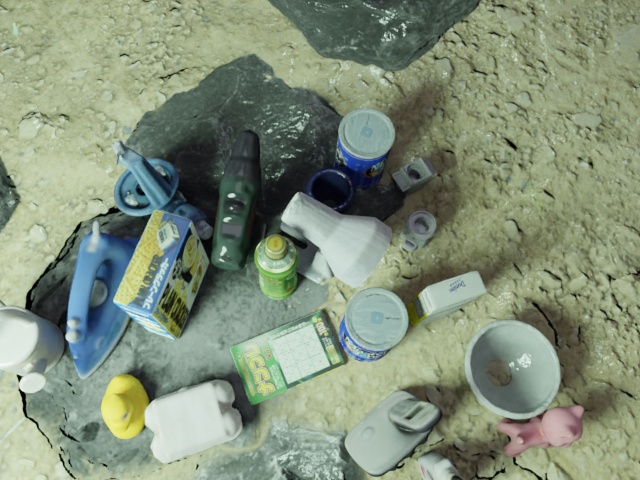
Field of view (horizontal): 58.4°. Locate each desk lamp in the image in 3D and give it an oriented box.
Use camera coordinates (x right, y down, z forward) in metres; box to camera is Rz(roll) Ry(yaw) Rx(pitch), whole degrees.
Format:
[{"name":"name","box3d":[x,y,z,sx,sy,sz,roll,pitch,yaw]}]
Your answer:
[{"name":"desk lamp","box3d":[0.009,0.004,0.986,0.203,0.213,0.118,27,71,6]}]

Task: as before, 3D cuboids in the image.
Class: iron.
[{"name":"iron","box3d":[-0.384,0.098,0.966,0.118,0.141,0.258,7,70,-1]}]

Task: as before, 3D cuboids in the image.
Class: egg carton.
[{"name":"egg carton","box3d":[-0.208,0.295,0.945,0.150,0.069,0.107,-18,72,-10]}]

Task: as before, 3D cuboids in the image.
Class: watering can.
[{"name":"watering can","box3d":[-0.485,0.160,0.909,0.172,0.194,0.101,31,72,8]}]

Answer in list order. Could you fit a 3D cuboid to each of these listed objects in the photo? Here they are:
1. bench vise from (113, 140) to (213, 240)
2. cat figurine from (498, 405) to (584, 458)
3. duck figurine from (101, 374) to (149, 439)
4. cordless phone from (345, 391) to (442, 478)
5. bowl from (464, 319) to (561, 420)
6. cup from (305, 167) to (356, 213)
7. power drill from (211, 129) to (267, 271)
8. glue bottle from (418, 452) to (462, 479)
[{"name":"bench vise","box3d":[-0.272,-0.089,0.998,0.207,0.220,0.121,19,70,3]},{"name":"cat figurine","box3d":[0.374,0.316,0.948,0.128,0.118,0.067,-13,72,-8]},{"name":"duck figurine","box3d":[-0.326,0.271,0.937,0.077,0.086,0.104,-9,71,-6]},{"name":"cordless phone","box3d":[0.119,0.304,0.901,0.148,0.185,0.094,-41,77,-15]},{"name":"bowl","box3d":[0.325,0.227,1.000,0.167,0.075,0.167,1,70,-3]},{"name":"cup","box3d":[0.010,-0.067,1.074,0.091,0.095,0.118,32,72,8]},{"name":"power drill","box3d":[-0.137,-0.047,0.997,0.075,0.208,0.229,7,70,-1]},{"name":"glue bottle","box3d":[0.195,0.371,0.888,0.037,0.173,0.078,-22,73,-11]}]
